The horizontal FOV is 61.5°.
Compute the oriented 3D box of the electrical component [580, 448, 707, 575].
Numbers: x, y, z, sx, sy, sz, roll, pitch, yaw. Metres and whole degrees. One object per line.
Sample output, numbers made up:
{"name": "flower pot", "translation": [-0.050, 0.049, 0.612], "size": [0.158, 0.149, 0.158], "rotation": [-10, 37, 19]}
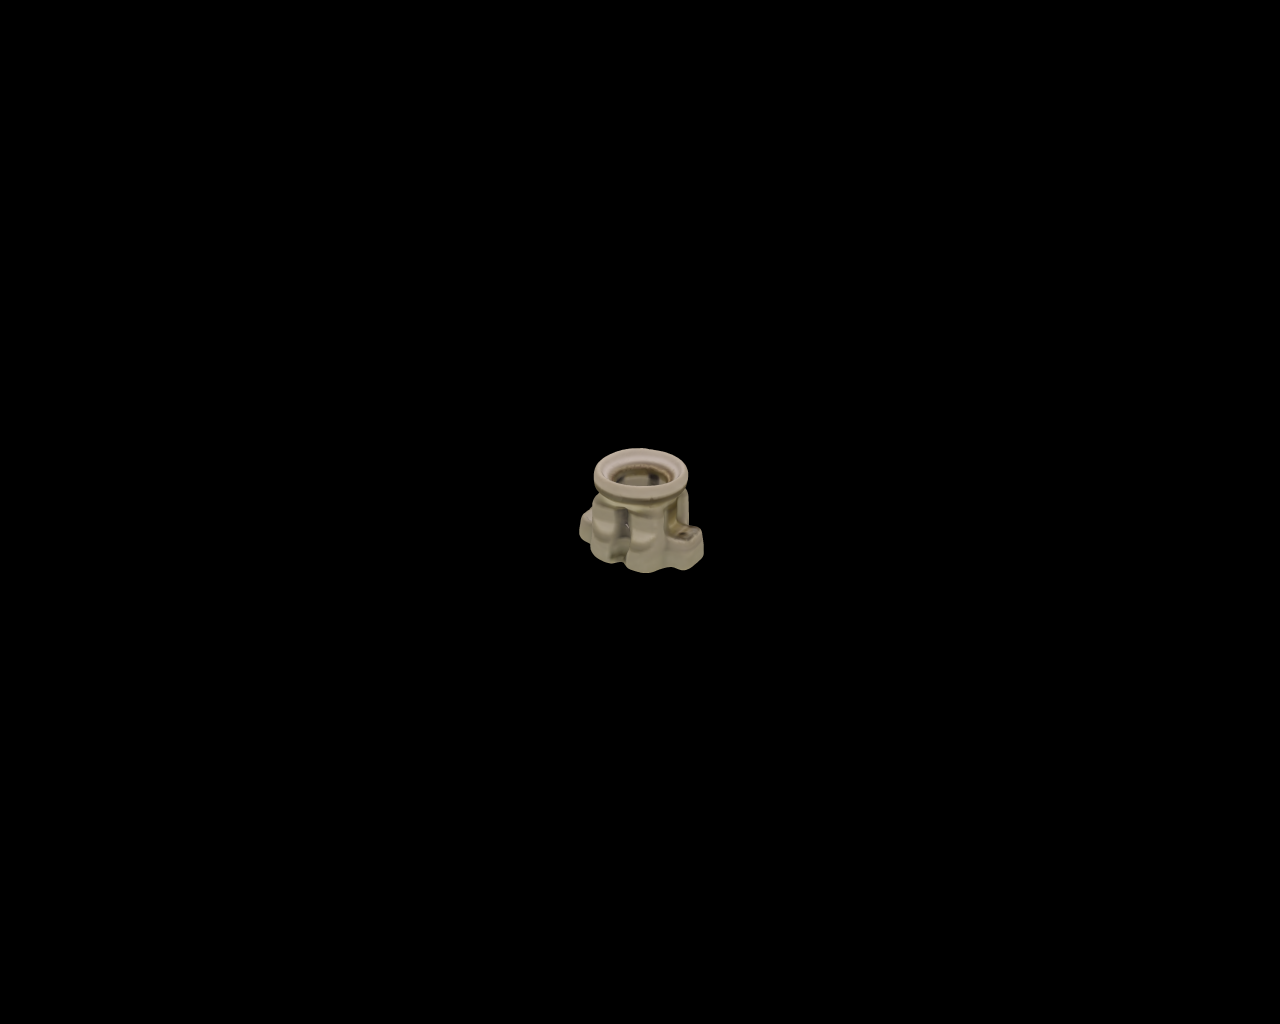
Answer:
{"name": "electrical component", "translation": [0.001, -0.003, 0.650], "size": [0.078, 0.056, 0.058], "rotation": [16, 32, 27]}
